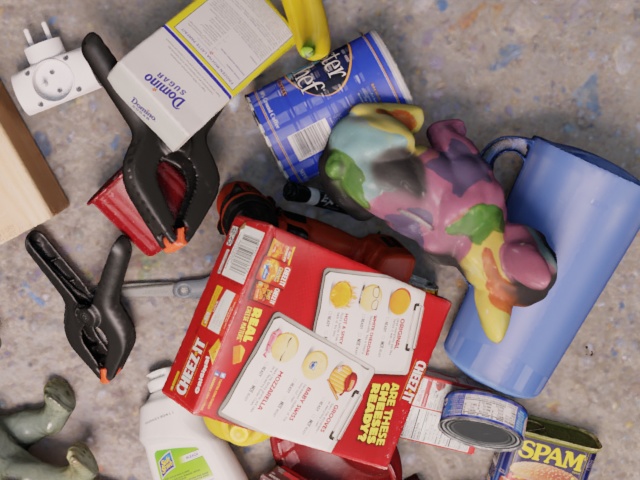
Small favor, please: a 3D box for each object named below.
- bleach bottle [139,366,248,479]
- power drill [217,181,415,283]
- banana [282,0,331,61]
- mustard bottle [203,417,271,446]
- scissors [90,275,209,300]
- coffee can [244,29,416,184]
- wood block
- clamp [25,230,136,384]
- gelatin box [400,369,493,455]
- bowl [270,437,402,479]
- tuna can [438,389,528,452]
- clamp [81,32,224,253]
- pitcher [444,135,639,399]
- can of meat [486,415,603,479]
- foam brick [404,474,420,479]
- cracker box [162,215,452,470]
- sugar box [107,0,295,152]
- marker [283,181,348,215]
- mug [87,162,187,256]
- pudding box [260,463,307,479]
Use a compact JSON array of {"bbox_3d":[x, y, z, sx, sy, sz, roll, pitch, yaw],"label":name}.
[{"bbox_3d":[-0.115,0.248,1.083,0.103,0.068,0.251,-23,81,11],"label":"bleach bottle"},{"bbox_3d":[-0.007,0.001,1.016,0.187,0.184,0.057,22,99,-15],"label":"power drill"},{"bbox_3d":[-0.022,-0.244,1.013,0.037,0.069,0.198,-17,69,0],"label":"banana"},{"bbox_3d":[-0.063,0.149,1.022,0.096,0.191,0.058,-11,101,7],"label":"mustard bottle"},{"bbox_3d":[-0.127,0.067,1.100,0.202,0.016,0.096,-16,100,2],"label":"scissors"},{"bbox_3d":[0.012,-0.125,1.026,0.140,0.103,0.103,-27,99,3],"label":"coffee can"},{"bbox_3d":[-0.337,-0.098,1.029,0.090,0.091,0.206,-27,99,3],"label":"wood block"},{"bbox_3d":[-0.219,0.064,1.064,0.120,0.039,0.171,-3,117,33],"label":"clamp"},{"bbox_3d":[0.127,0.178,1.117,0.089,0.030,0.073,14,100,-4],"label":"gelatin box"},{"bbox_3d":[0.027,0.219,1.085,0.162,0.055,0.162,21,127,31],"label":"bowl"},{"bbox_3d":[0.162,0.179,1.058,0.086,0.086,0.033,19,64,-4],"label":"tuna can"},{"bbox_3d":[-0.149,-0.094,0.993,0.164,0.036,0.210,11,69,-28],"label":"clamp"},{"bbox_3d":[0.209,0.023,1.049,0.144,0.149,0.243,15,105,-41],"label":"pitcher"},{"bbox_3d":[0.231,0.235,1.116,0.102,0.057,0.084,15,102,-3],"label":"can of meat"},{"bbox_3d":[0.084,0.294,1.124,0.078,0.053,0.051,-30,99,5],"label":"foam brick"},{"bbox_3d":[-0.007,0.091,0.919,0.213,0.072,0.164,23,88,-35],"label":"cracker box"},{"bbox_3d":[-0.107,-0.171,0.997,0.093,0.048,0.176,48,59,-7],"label":"sugar box"},{"bbox_3d":[0.004,-0.039,1.040,0.020,0.120,0.020,-6,79,36],"label":"marker"},{"bbox_3d":[-0.160,-0.046,1.050,0.081,0.093,0.117,47,59,-13],"label":"mug"},{"bbox_3d":[-0.025,0.300,1.099,0.090,0.039,0.113,25,119,29],"label":"pudding box"}]
